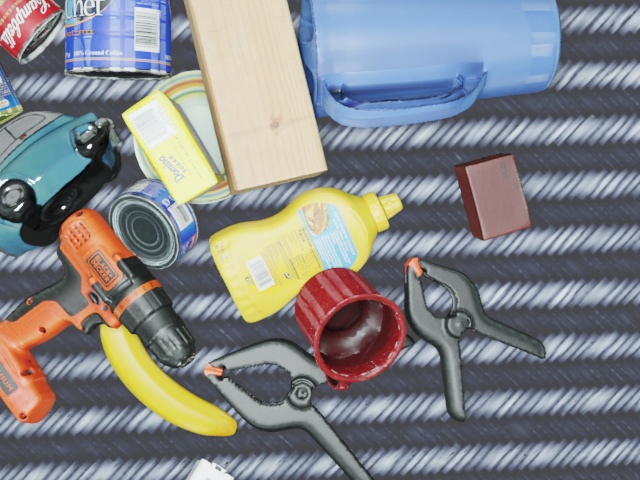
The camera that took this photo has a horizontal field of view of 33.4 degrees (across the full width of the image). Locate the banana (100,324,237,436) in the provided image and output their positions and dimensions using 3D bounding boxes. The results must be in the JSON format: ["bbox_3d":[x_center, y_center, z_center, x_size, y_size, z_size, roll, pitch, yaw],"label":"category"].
[{"bbox_3d":[-0.164,0.131,1.075,0.069,0.037,0.198,-34,95,1],"label":"banana"}]

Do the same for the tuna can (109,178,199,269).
[{"bbox_3d":[-0.163,-0.015,1.042,0.086,0.033,0.086,16,127,23],"label":"tuna can"}]

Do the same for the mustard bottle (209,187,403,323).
[{"bbox_3d":[-0.007,0.001,1.063,0.191,0.058,0.096,-25,105,-1],"label":"mustard bottle"}]

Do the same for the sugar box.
[{"bbox_3d":[-0.129,-0.081,0.971,0.048,0.176,0.093,-31,94,-3],"label":"sugar box"}]

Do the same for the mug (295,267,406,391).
[{"bbox_3d":[0.023,0.088,1.032,0.093,0.082,0.117,-1,113,-20],"label":"mug"}]

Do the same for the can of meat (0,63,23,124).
[{"bbox_3d":[-0.341,-0.142,1.019,0.102,0.057,0.084,-19,100,38],"label":"can of meat"}]

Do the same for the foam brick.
[{"bbox_3d":[0.174,-0.044,1.076,0.053,0.051,0.078,-15,95,-3],"label":"foam brick"}]

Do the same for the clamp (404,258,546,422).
[{"bbox_3d":[0.135,0.097,1.087,0.171,0.039,0.120,45,77,0],"label":"clamp"}]

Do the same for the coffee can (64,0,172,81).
[{"bbox_3d":[-0.192,-0.226,1.016,0.102,0.103,0.140,1,94,-4],"label":"coffee can"}]

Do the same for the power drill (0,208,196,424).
[{"bbox_3d":[-0.232,0.091,1.031,0.188,0.057,0.184,-41,77,8],"label":"power drill"}]

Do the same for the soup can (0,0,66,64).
[{"bbox_3d":[-0.304,-0.229,1.028,0.102,0.068,0.068,42,90,-4],"label":"soup can"}]

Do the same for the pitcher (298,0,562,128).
[{"bbox_3d":[0.102,-0.182,1.020,0.242,0.145,0.149,-4,92,-6],"label":"pitcher"}]

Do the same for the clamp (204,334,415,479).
[{"bbox_3d":[-0.015,0.165,1.083,0.210,0.036,0.164,7,84,-3],"label":"clamp"}]

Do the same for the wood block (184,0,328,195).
[{"bbox_3d":[-0.065,-0.154,1.014,0.090,0.090,0.206,-13,91,-7],"label":"wood block"}]
